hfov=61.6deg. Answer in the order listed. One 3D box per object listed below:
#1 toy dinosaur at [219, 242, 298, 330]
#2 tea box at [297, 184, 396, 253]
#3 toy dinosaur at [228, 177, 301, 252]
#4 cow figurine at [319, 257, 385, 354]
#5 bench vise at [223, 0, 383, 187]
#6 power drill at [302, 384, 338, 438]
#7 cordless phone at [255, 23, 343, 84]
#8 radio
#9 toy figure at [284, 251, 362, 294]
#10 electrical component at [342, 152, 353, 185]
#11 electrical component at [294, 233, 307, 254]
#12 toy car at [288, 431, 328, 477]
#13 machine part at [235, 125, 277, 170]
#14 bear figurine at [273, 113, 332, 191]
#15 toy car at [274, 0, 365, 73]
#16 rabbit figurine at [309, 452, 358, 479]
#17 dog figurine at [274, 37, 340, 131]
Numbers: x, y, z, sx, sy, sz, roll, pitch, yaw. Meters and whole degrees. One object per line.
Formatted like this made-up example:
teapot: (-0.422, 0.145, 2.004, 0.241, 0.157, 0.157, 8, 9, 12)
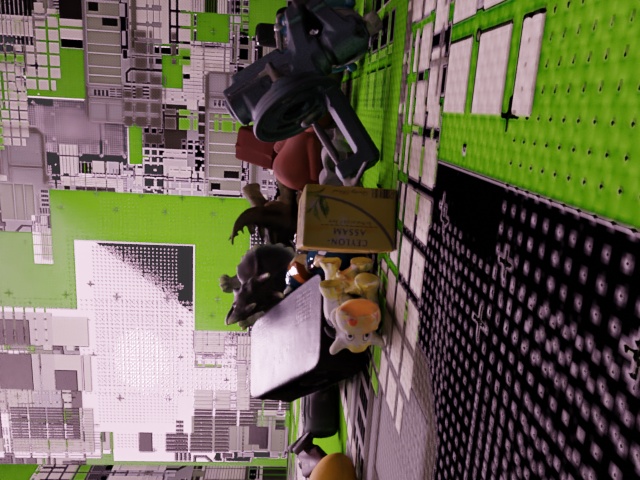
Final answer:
toy dinosaur: (-0.045, 0.101, 1.027, 0.404, 0.192, 0.131, 14, -122, -54)
tea box: (0.024, -0.019, 0.621, 0.169, 0.098, 0.068, 159, 114, -87)
toy dinosaur: (-0.080, -0.034, 1.127, 0.471, 0.105, 0.198, 10, -119, -66)
cow figurine: (0.034, 0.085, 0.609, 0.167, 0.068, 0.098, -91, -1, -72)
bench vise: (0.007, -0.171, 0.664, 0.240, 0.224, 0.129, 61, 173, 12)
power drill: (-0.003, 0.215, 0.949, 0.207, 0.086, 0.232, 105, 165, -54)
cordless phone: (-0.044, -0.384, 1.120, 0.089, 0.184, 0.146, -165, 78, -81)
radio: (-0.025, 0.150, 0.780, 0.229, 0.073, 0.131, -42, 42, 49)
toy figure: (-0.002, 0.033, 0.773, 0.154, 0.064, 0.058, -32, 55, 40)
electrical component: (0.048, -0.102, 0.823, 0.063, 0.021, 0.094, 98, 174, -47)
electrical component: (0.000, -0.003, 0.961, 0.045, 0.102, 0.078, -84, -23, -47)
toy car: (-0.008, 0.351, 0.847, 0.089, 0.053, 0.202, 47, 163, 11)
machine part: (-0.092, -0.230, 1.338, 0.202, 0.201, 0.087, 20, 110, 38)
bear figurine: (-0.014, -0.190, 0.958, 0.132, 0.120, 0.195, -17, -46, -50)
toy car: (0.014, -0.297, 0.784, 0.103, 0.161, 0.109, 18, 121, 40)
rabbit figurine: (-0.004, 0.366, 0.698, 0.162, 0.122, 0.173, -63, -5, -85)
dog figurine: (0.015, -0.322, 1.008, 0.172, 0.121, 0.190, -45, -47, -29)
